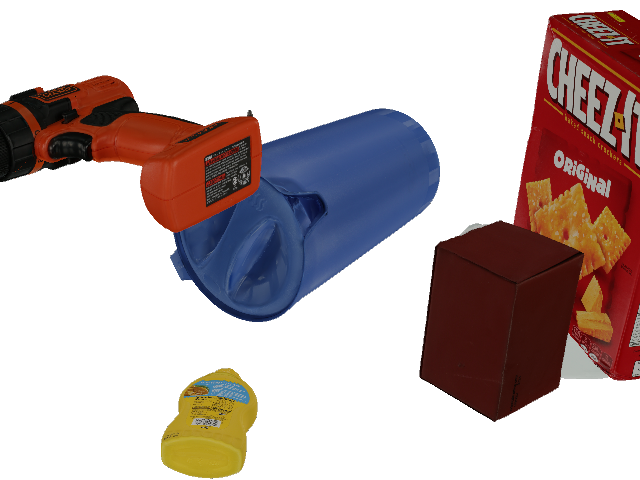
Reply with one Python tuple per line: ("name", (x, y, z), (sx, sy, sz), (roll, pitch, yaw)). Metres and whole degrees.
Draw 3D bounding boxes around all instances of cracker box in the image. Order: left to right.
("cracker box", (0.208, -0.034, 0.756), (0.072, 0.214, 0.164), (-8, 32, -17))

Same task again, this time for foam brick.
("foam brick", (0.087, 0.038, 0.520), (0.052, 0.078, 0.051), (-18, 34, -39))

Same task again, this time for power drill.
("power drill", (-0.149, -0.060, 0.718), (0.188, 0.057, 0.184), (18, 32, 30))

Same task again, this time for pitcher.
("pitcher", (-0.008, -0.032, 0.916), (0.149, 0.145, 0.242), (27, 33, 26))

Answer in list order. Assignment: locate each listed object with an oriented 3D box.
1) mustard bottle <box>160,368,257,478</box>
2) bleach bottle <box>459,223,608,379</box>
("mustard bottle", (-0.127, 0.209, 1.291), (0.096, 0.058, 0.191), (4, 24, 4))
("bleach bottle", (0.189, 0.041, 0.993), (0.102, 0.068, 0.251), (3, 21, -11))
